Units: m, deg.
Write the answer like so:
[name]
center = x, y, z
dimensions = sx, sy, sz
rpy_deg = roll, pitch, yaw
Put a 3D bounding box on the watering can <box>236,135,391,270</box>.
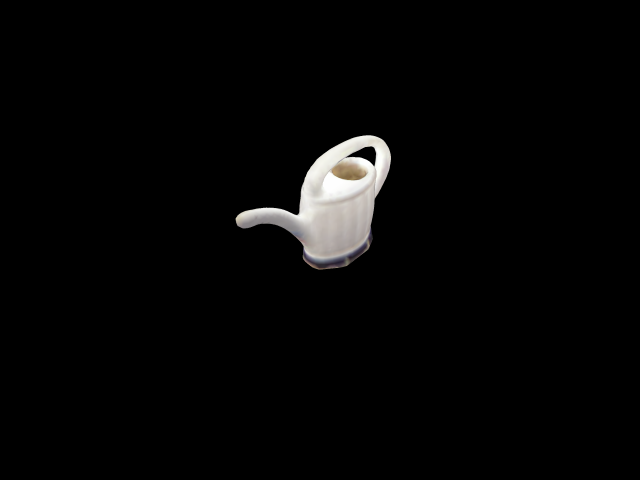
[watering can]
center = 0.003, -0.043, 0.850
dimensions = 0.105, 0.219, 0.353
rpy_deg = 30, 48, 32
